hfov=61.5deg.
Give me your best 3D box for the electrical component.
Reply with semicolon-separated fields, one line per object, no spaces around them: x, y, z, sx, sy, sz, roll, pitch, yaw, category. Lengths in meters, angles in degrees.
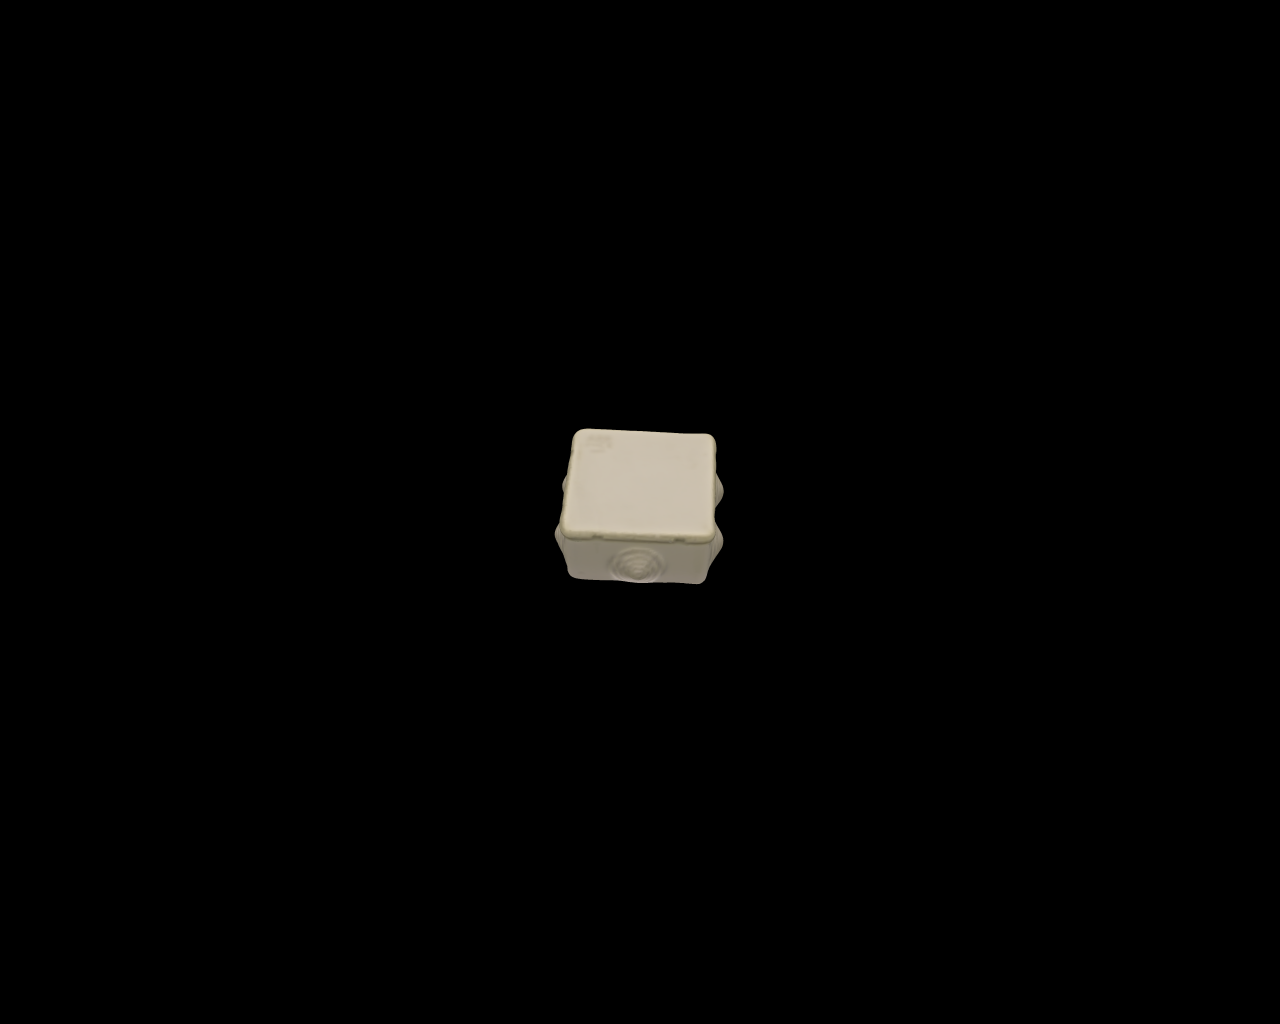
0.001;-0.003;0.650;0.100;0.100;0.048;2;-43;2;electrical component
